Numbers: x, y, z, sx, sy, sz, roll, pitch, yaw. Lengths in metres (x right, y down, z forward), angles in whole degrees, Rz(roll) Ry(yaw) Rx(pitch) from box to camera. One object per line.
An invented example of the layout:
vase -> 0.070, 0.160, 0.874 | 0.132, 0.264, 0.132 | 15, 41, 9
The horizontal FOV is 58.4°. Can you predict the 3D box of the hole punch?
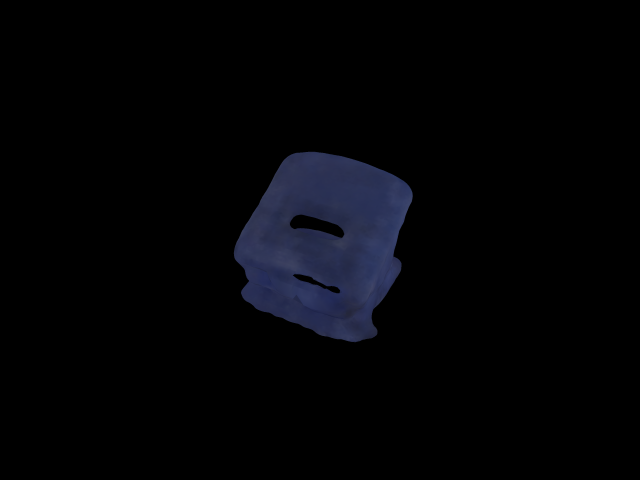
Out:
hole punch -> 0.004, 0.001, 0.400 | 0.108, 0.091, 0.101 | 17, 41, 21
